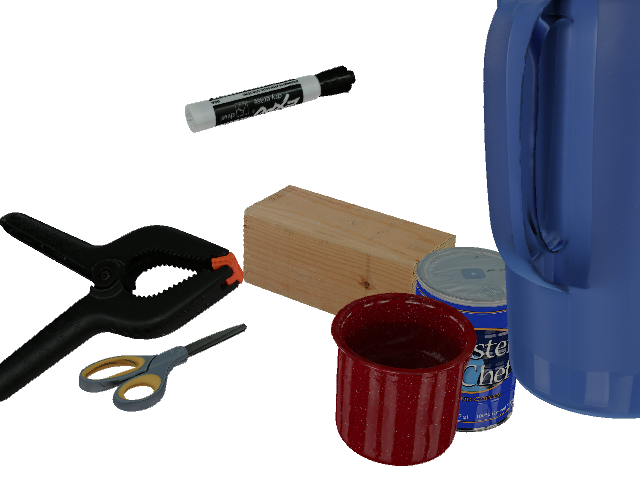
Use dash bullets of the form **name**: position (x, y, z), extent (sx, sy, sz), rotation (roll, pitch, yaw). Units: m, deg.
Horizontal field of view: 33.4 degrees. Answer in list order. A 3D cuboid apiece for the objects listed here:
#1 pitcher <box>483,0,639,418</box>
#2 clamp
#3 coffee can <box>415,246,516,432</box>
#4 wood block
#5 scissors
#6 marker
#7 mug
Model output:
- **pitcher**: position (0.147, -0.032, 0.546), extent (0.149, 0.243, 0.145), rotation (-3, 21, -1)
- **clamp**: position (-0.166, 0.028, 0.825), extent (0.210, 0.164, 0.036), rotation (-15, -33, 5)
- **coffee can**: position (0.135, 0.090, 0.990), extent (0.103, 0.140, 0.103), rotation (1, 27, -1)
- **wood block**: position (0.027, 0.020, 1.123), extent (0.206, 0.091, 0.090), rotation (19, 31, 29)
- **scissors**: position (-0.146, 0.130, 1.098), extent (0.201, 0.016, 0.096), rotation (-11, 31, -28)
- **marker**: position (-0.032, -0.097, 0.720), extent (0.121, 0.020, 0.020), rotation (-18, 6, -19)
- **mug**: position (0.060, 0.089, 0.709), extent (0.093, 0.081, 0.117), rotation (27, 37, 37)
